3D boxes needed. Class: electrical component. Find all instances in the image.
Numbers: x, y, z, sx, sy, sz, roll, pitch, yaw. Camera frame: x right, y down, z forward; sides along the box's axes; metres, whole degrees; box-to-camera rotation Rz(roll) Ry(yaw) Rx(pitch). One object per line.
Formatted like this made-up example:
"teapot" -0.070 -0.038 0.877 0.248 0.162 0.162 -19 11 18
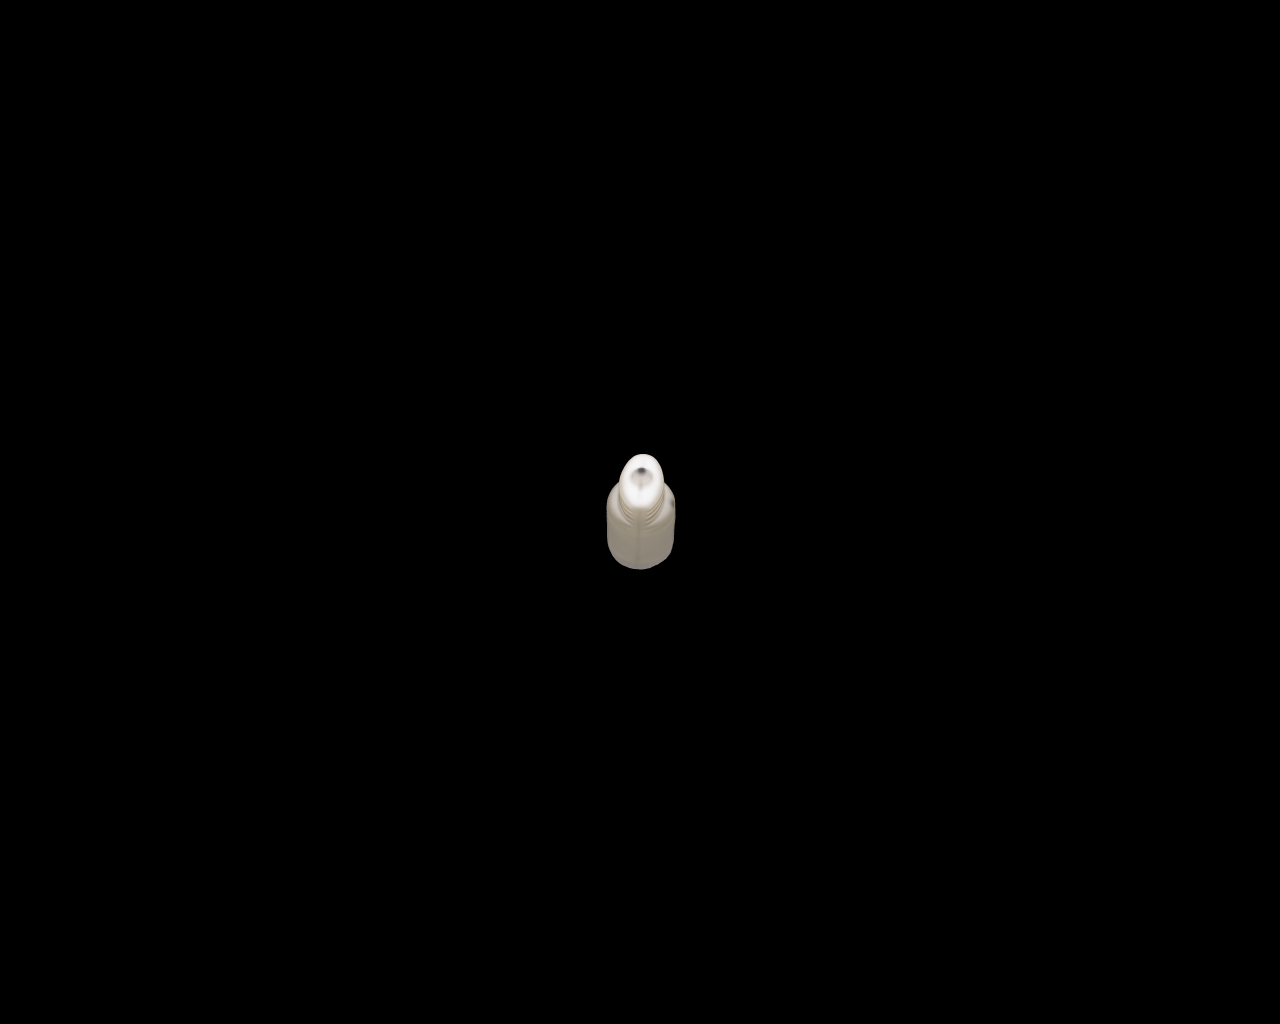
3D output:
"electrical component" 0.001 -0.003 0.650 0.043 0.043 0.080 0 -34 0
